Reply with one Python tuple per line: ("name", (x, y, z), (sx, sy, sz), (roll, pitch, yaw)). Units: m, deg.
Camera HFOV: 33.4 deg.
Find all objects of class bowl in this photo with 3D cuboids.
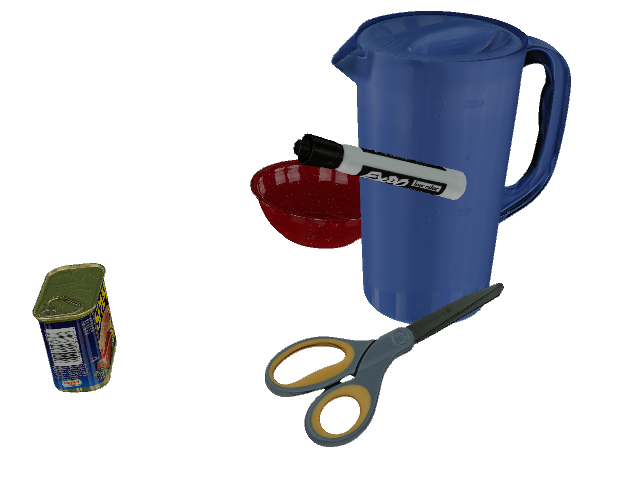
("bowl", (0.000, -0.036, 1.190), (0.162, 0.055, 0.162), (5, 27, -3))

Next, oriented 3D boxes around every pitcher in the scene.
("pitcher", (0.102, -0.057, 0.870), (0.149, 0.243, 0.144), (20, 34, 32))

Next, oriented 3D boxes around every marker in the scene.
("marker", (0.037, -0.045, 0.653), (0.120, 0.020, 0.020), (11, -6, -30))

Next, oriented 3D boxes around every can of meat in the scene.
("can of meat", (-0.226, 0.082, 0.998), (0.057, 0.084, 0.102), (-6, 26, -1))

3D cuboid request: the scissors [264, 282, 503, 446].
("scissors", (0.059, 0.095, 0.808), (0.201, 0.096, 0.016), (-13, -30, -8))
